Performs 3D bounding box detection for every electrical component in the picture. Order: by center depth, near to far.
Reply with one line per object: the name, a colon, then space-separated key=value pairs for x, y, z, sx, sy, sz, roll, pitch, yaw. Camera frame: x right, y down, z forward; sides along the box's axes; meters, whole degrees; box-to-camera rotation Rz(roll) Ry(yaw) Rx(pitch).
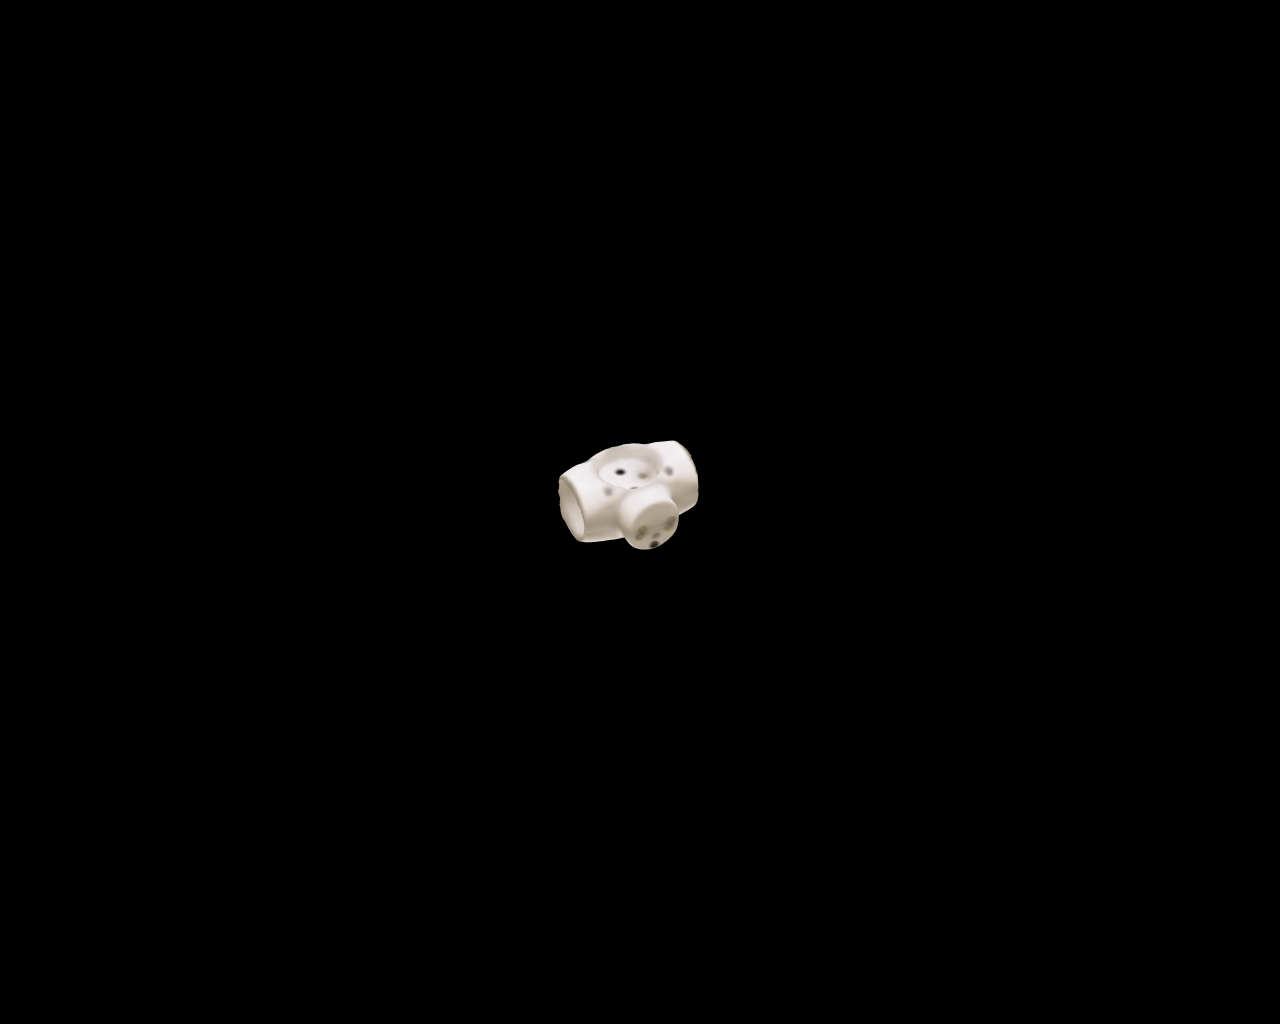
electrical component: x=0.001 y=-0.003 z=0.650 sx=0.077 sy=0.044 sz=0.079 roll=-18 pitch=44 yaw=-19
